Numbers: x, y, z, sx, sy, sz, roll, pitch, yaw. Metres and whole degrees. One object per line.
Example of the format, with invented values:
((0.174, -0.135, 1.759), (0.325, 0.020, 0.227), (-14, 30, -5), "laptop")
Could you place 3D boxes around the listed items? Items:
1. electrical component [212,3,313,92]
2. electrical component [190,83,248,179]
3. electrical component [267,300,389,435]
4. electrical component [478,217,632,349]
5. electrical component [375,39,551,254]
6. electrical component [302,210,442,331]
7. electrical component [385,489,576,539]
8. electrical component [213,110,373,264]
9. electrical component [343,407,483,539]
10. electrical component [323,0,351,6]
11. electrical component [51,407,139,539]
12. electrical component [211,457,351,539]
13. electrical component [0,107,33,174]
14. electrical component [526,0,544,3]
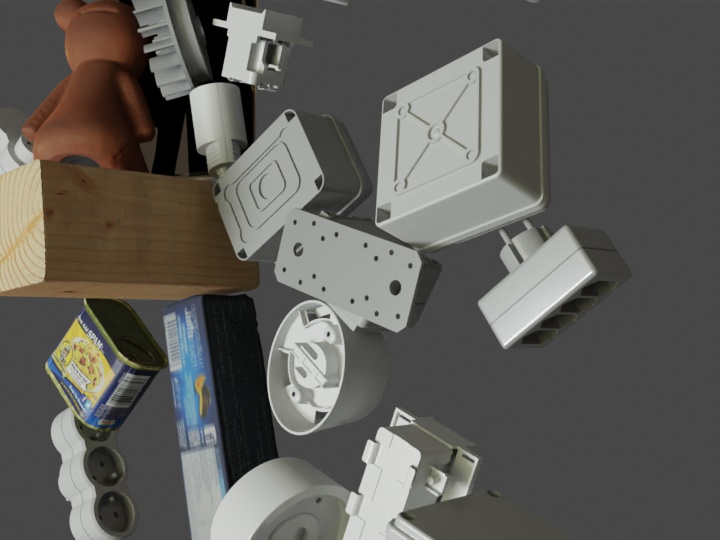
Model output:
((-0.083, -0.183, 0.887), (0.081, 0.042, 0.063), (24, 105, 41), "electrical component")
((-0.118, -0.113, 0.914), (0.043, 0.043, 0.081), (-19, 75, 40), "electrical component")
((-0.028, 0.072, 0.808), (0.099, 0.064, 0.099), (-3, 86, 42), "electrical component")
((0.116, -0.003, 0.693), (0.083, 0.047, 0.075), (-45, 60, 31), "electrical component")
((0.068, -0.080, 0.714), (0.109, 0.056, 0.108), (-21, 54, 40), "electrical component")
((0.000, 0.000, 0.788), (0.096, 0.062, 0.061), (37, 112, 37), "electrical component")
((0.084, 0.192, 0.671), (0.109, 0.109, 0.056), (26, 108, 40), "electrical component")
((-0.053, -0.063, 0.843), (0.113, 0.057, 0.078), (-40, 62, 34), "electrical component")
((0.028, 0.169, 0.753), (0.079, 0.063, 0.121), (28, 107, 39), "electrical component")
((-0.013, -0.248, 0.823), (0.076, 0.047, 0.083), (25, 104, 40), "electrical component")
((-0.261, 0.198, 1.021), (0.074, 0.052, 0.138), (-32, 67, 37), "electrical component")
((-0.060, 0.191, 0.806), (0.060, 0.108, 0.108), (34, 110, 44), "electrical component")
((-0.340, -0.117, 1.109), (0.073, 0.052, 0.138), (-46, 59, 30), "electrical component")
((0.092, -0.221, 0.722), (0.095, 0.054, 0.059), (42, 115, 36), "electrical component")
